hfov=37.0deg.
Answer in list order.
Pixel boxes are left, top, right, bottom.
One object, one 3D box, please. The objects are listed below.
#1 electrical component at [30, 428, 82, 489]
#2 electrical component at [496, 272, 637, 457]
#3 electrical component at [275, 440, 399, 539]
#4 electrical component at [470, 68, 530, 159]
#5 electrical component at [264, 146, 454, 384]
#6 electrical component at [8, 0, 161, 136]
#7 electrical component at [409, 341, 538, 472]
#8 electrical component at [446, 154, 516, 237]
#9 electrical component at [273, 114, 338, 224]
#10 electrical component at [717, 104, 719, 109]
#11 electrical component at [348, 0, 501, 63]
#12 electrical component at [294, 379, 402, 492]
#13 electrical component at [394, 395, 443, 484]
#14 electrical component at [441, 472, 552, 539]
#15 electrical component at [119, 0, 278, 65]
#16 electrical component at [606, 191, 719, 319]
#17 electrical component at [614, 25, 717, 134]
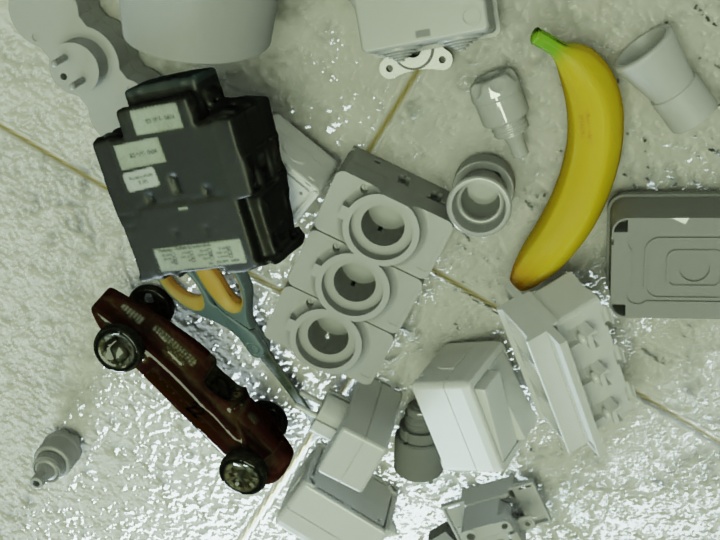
[{"bbox_3d":[-0.264,0.165,0.923,0.035,0.061,0.035,4,116,9],"label":"electrical component"},{"bbox_3d":[0.152,0.065,0.775,0.063,0.078,0.121,-30,127,-5],"label":"electrical component"},{"bbox_3d":[-0.014,0.200,0.889,0.096,0.061,0.061,32,116,-5],"label":"electrical component"},{"bbox_3d":[0.100,-0.106,0.739,0.035,0.035,0.061,-18,113,19],"label":"electrical component"},{"bbox_3d":[0.000,0.000,0.793,0.089,0.061,0.150,26,117,-1],"label":"electrical component"},{"bbox_3d":[-0.194,-0.146,0.756,0.052,0.073,0.138,-31,106,22],"label":"electrical component"},{"bbox_3d":[0.091,0.109,0.816,0.061,0.062,0.096,-6,115,38],"label":"electrical component"},{"bbox_3d":[0.086,-0.054,0.754,0.045,0.055,0.045,5,115,10],"label":"electrical component"},{"bbox_3d":[-0.070,-0.057,0.784,0.062,0.061,0.096,39,123,-6],"label":"electrical component"},{"bbox_3d":[0.276,-0.112,0.684,0.042,0.063,0.081,45,115,-9],"label":"electrical component"},{"bbox_3d":[0.039,-0.188,0.693,0.100,0.048,0.099,-8,98,15],"label":"electrical component"},{"bbox_3d":[-0.015,0.117,0.838,0.076,0.083,0.047,27,117,-2],"label":"electrical component"},{"bbox_3d":[0.048,0.132,0.857,0.040,0.040,0.078,5,115,9],"label":"electrical component"},{"bbox_3d":[0.108,0.203,0.865,0.081,0.063,0.042,-21,108,20],"label":"electrical component"},{"bbox_3d":[-0.107,-0.171,0.712,0.108,0.108,0.060,11,122,6],"label":"electrical component"},{"bbox_3d":[0.229,-0.012,0.744,0.113,0.057,0.078,0,115,11],"label":"electrical component"},{"bbox_3d":[0.204,-0.122,0.707,0.044,0.044,0.065,-35,108,23],"label":"electrical component"}]
